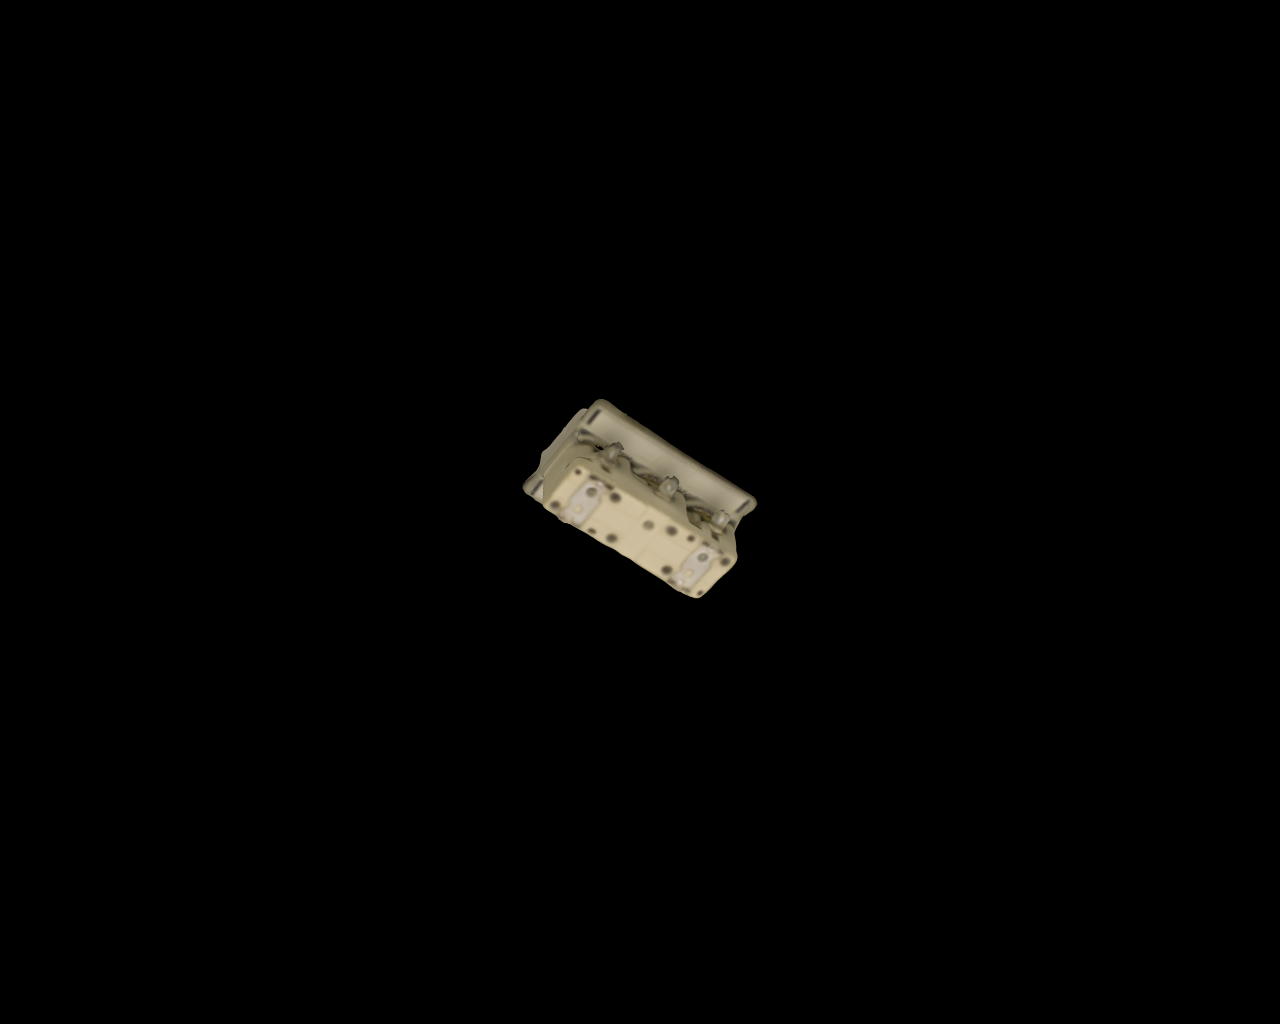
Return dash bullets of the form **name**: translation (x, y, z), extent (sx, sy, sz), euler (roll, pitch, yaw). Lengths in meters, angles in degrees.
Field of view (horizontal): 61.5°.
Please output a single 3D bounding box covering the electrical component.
- **electrical component**: translation (0.001, -0.003, 0.650), extent (0.121, 0.078, 0.063), euler (33, 29, -21)
